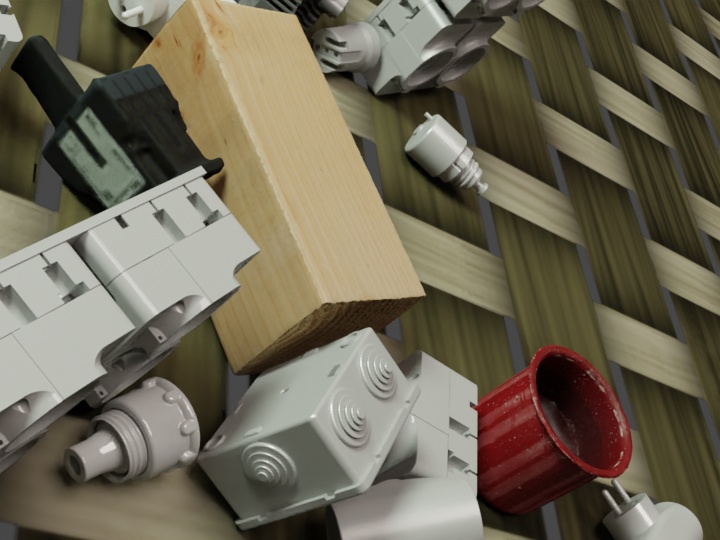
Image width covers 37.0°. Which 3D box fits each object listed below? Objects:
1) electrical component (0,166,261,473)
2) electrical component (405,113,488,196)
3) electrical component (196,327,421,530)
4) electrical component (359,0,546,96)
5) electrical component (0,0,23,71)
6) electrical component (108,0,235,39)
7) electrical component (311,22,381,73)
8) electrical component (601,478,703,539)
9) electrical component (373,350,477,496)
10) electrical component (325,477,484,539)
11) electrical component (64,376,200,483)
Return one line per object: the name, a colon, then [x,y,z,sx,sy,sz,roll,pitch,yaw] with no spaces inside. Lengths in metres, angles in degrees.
electrical component: [-0.136,0.032,0.485,0.060,0.105,0.186,51,36,1]
electrical component: [0.072,-0.090,0.868,0.078,0.040,0.040,41,37,-13]
electrical component: [-0.027,0.081,0.565,0.048,0.100,0.099,56,34,-14]
electrical component: [0.087,-0.219,0.874,0.105,0.186,0.060,-20,74,-52]
electrical component: [-0.230,-0.143,0.583,0.050,0.056,0.089,-4,61,-48]
electrical component: [-0.142,-0.184,0.715,0.138,0.052,0.073,48,36,-3]
electrical component: [-0.013,-0.176,0.857,0.046,0.040,0.040,-19,73,-46]
electrical component: [0.197,0.184,0.755,0.079,0.044,0.077,55,36,7]
electrical component: [0.034,0.100,0.651,0.056,0.050,0.089,33,39,-24]
electrical component: [0.025,0.158,0.586,0.077,0.044,0.079,-8,100,-14]
electrical component: [-0.112,0.082,0.520,0.062,0.048,0.048,-22,76,-45]
